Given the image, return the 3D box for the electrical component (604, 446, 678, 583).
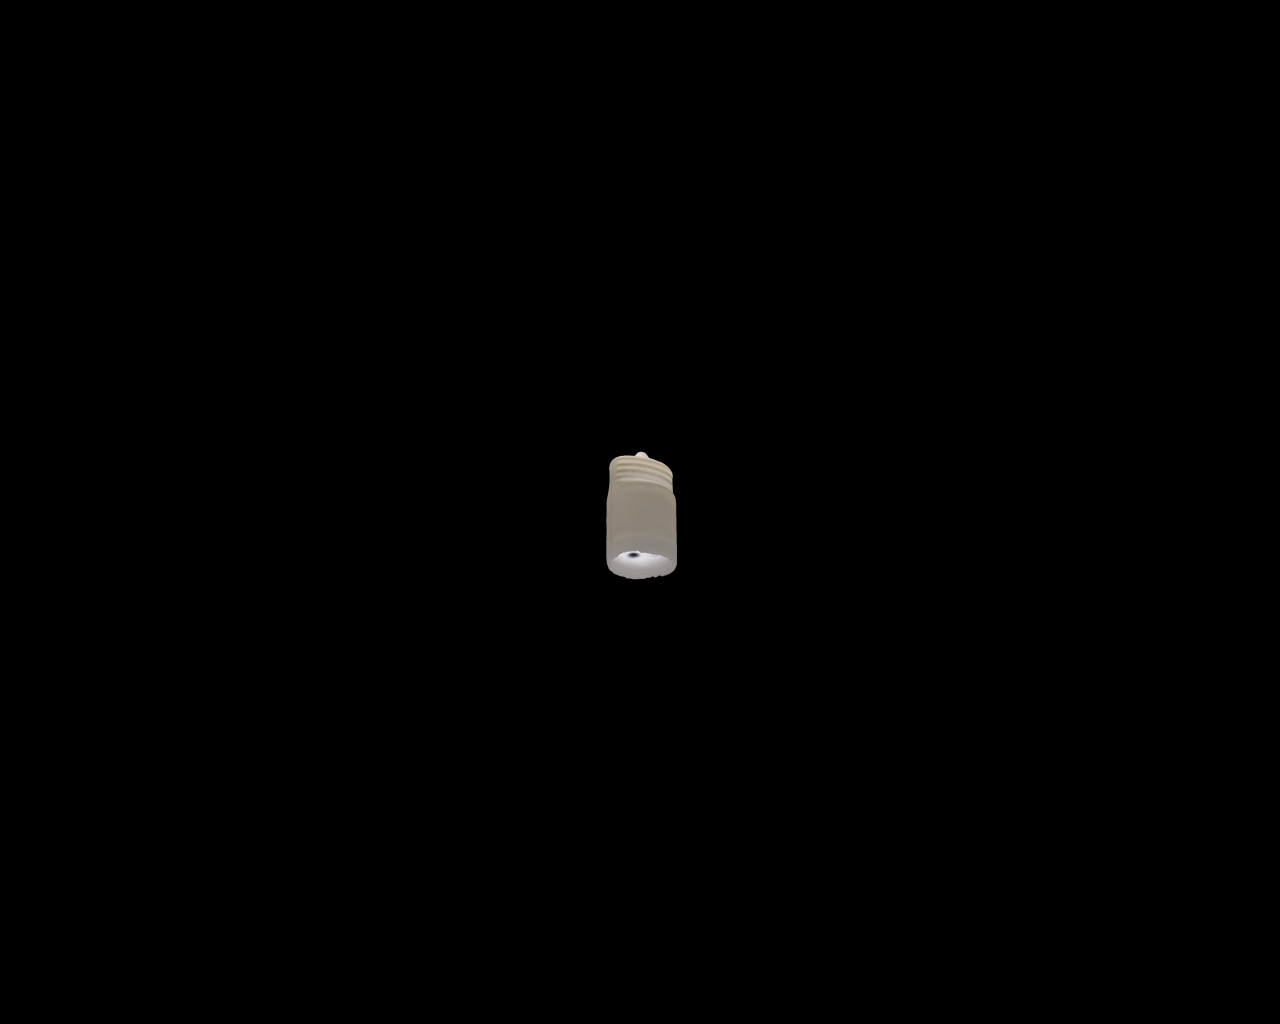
[{"bbox_3d":[0.001,-0.003,0.650,0.043,0.081,0.043,0,-27,0],"label":"electrical component"}]
